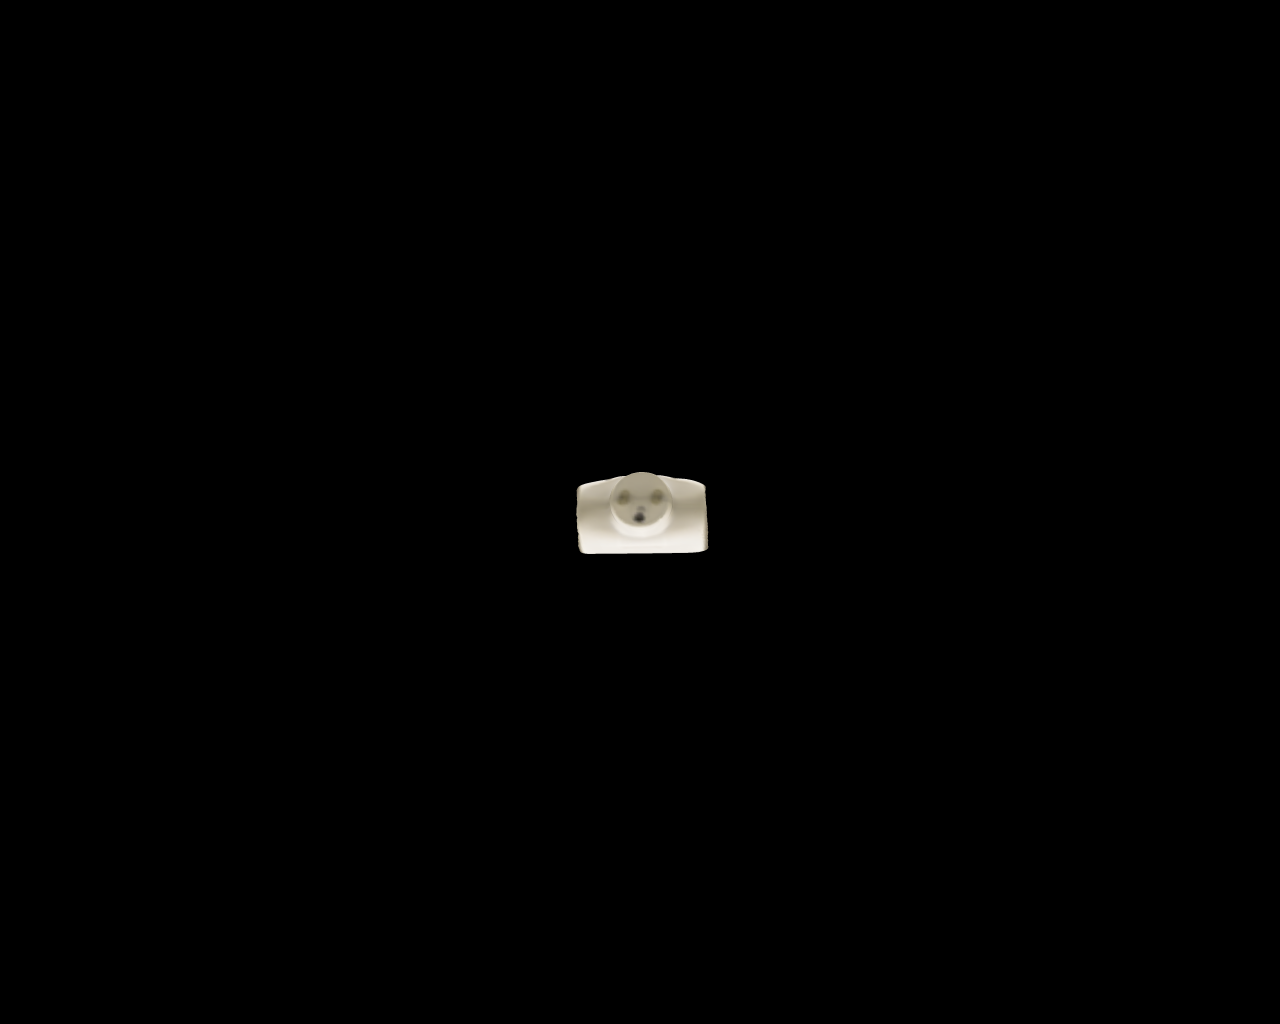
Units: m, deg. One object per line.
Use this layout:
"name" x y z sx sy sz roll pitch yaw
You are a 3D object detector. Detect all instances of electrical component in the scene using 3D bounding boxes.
"electrical component" 0.001 -0.003 0.650 0.077 0.043 0.079 -1 -19 2
